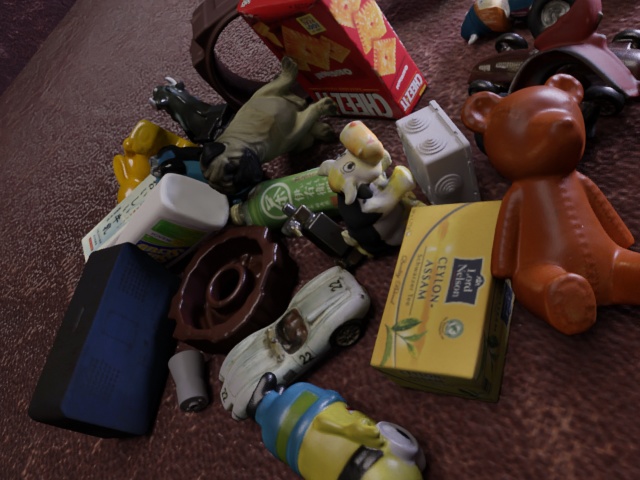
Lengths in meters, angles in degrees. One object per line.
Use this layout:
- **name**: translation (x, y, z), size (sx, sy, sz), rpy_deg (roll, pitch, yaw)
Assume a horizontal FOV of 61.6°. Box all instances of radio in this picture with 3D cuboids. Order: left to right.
- **radio**: translation (-0.260, 0.130, 0.694), size (0.073, 0.131, 0.229), rpy_deg (-14, 52, 32)

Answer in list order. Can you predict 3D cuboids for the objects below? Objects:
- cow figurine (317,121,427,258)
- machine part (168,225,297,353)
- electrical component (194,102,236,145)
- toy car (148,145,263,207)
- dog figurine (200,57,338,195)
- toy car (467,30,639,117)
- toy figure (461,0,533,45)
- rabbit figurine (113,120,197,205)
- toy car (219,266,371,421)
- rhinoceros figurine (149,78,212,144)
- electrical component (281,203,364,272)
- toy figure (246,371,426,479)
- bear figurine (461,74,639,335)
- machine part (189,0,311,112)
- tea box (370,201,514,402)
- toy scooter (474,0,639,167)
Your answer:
- **cow figurine**: translation (0.047, -0.047, 0.557), size (0.098, 0.167, 0.068), rpy_deg (-40, 48, 6)
- **machine part**: translation (-0.110, 0.063, 0.682), size (0.179, 0.056, 0.179), rpy_deg (-22, 46, 25)
- **electrical component**: translation (-0.149, -0.190, 0.895), size (0.048, 0.074, 0.119), rpy_deg (6, 60, 42)
- **toy car**: translation (-0.169, -0.080, 0.796), size (0.109, 0.162, 0.102), rpy_deg (-128, 41, -55)
- **dog figurine**: translation (-0.084, -0.132, 0.739), size (0.121, 0.172, 0.190), rpy_deg (43, 79, 11)
- **toy car**: translation (0.252, -0.187, 0.587), size (0.202, 0.053, 0.089), rpy_deg (23, 78, 45)
- **toy figure**: translation (0.246, -0.293, 0.670), size (0.155, 0.057, 0.064), rpy_deg (-8, 16, 36)
- **rabbit figurine**: translation (-0.311, -0.119, 0.945), size (0.163, 0.122, 0.173), rpy_deg (22, 92, 48)
- **toy car**: translation (-0.032, 0.112, 0.581), size (0.202, 0.056, 0.074), rpy_deg (-41, 42, 5)
- **rhinoceros figurine**: translation (-0.240, -0.230, 0.969), size (0.191, 0.112, 0.073), rpy_deg (35, 86, 40)
- **electrical component**: translation (0.000, -0.001, 0.618), size (0.045, 0.102, 0.078), rpy_deg (-54, 17, -11)
- **toy figure**: translation (0.010, 0.184, 0.477), size (0.180, 0.082, 0.089), rpy_deg (14, 88, 36)
- **bear figurine**: translation (0.192, -0.040, 0.421), size (0.120, 0.132, 0.195), rpy_deg (-9, 92, -4)
- **machine part**: translation (-0.080, -0.292, 0.820), size (0.201, 0.201, 0.087), rpy_deg (-28, 49, 19)
- **tea box**: translation (0.121, 0.052, 0.496), size (0.098, 0.068, 0.169), rpy_deg (-4, 56, 37)
- **toy scooter**: translation (0.234, -0.132, 0.506), size (0.135, 0.075, 0.183), rpy_deg (40, 129, 30)
